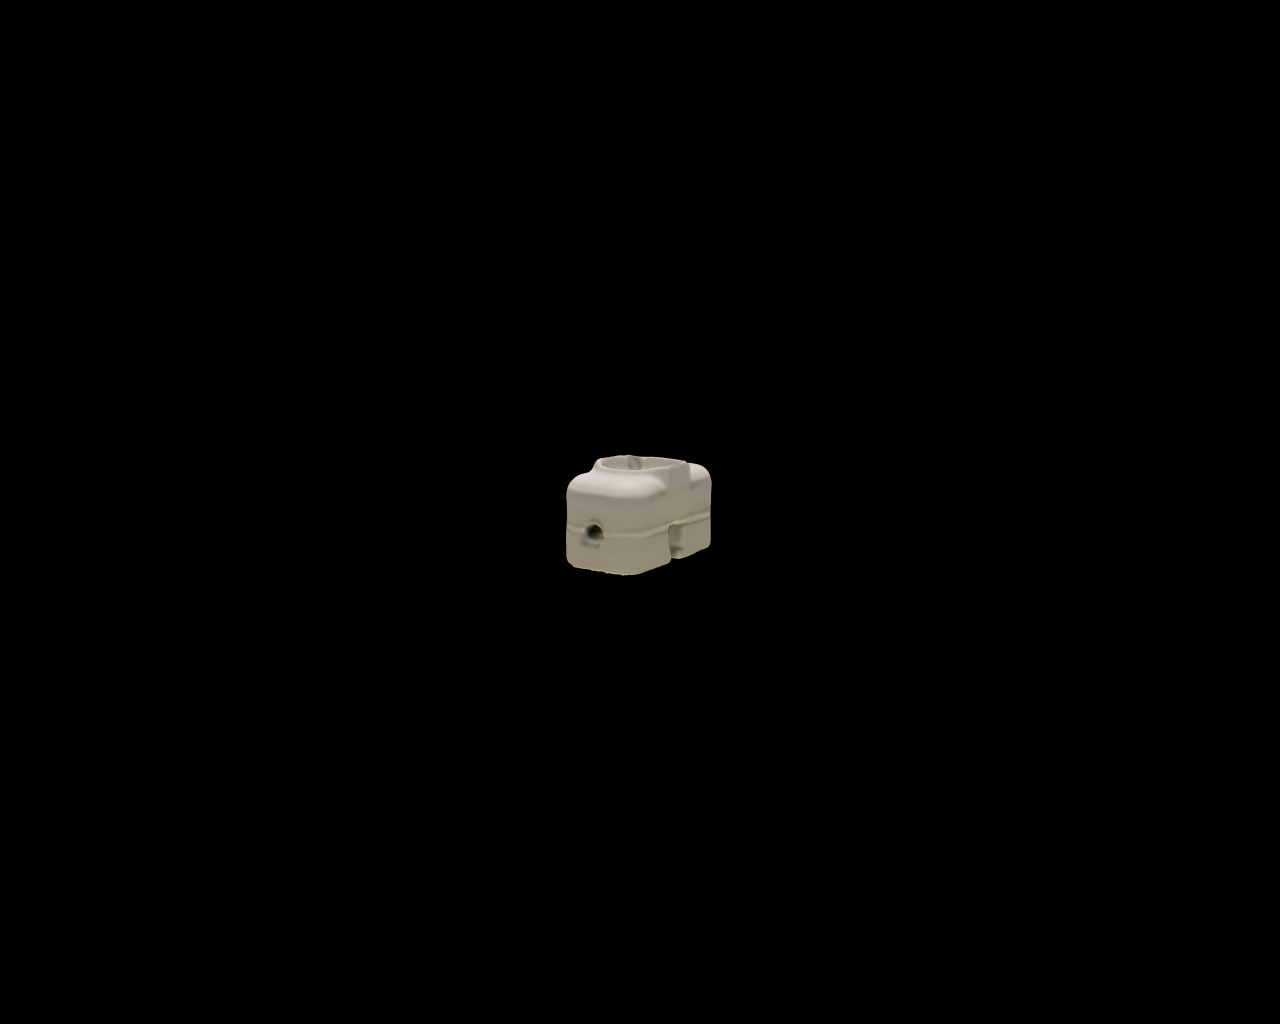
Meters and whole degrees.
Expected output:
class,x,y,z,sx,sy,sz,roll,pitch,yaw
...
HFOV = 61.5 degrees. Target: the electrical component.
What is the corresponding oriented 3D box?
class,x,y,z,sx,sy,sz,roll,pitch,yaw
electrical component,0.001,-0.003,0.650,0.054,0.059,0.095,8,14,35
